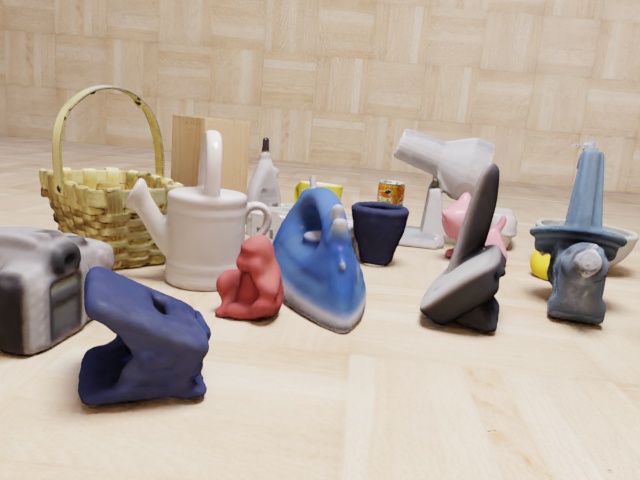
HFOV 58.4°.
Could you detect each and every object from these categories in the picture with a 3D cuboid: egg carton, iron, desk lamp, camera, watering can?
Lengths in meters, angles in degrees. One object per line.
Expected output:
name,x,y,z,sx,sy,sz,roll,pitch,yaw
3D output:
egg carton,0.343,-0.027,1.158,0.107,0.069,0.150,8,12,14
iron,0.007,0.003,0.709,0.119,0.141,0.258,2,12,-13
desk lamp,0.210,-0.095,1.076,0.203,0.213,0.118,6,12,4
camera,-0.290,0.032,0.546,0.136,0.101,0.143,6,12,7
watering can,-0.150,-0.041,0.722,0.173,0.194,0.100,-4,15,-36

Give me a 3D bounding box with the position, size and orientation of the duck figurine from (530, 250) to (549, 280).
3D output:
duck figurine,0.390,0.022,0.906,0.104,0.086,0.078,13,14,33

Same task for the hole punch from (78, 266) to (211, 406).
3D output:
hole punch,-0.138,0.069,0.458,0.101,0.091,0.108,0,13,-21

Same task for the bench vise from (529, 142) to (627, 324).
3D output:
bench vise,0.349,-0.013,0.735,0.121,0.220,0.207,5,12,-1

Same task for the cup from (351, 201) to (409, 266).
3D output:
cup,0.094,-0.011,0.920,0.091,0.095,0.118,7,12,11

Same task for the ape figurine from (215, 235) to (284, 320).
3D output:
ape figurine,-0.072,0.039,0.624,0.076,0.092,0.077,-5,15,-38

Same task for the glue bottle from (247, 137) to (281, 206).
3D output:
glue bottle,-0.111,-0.118,1.145,0.078,0.173,0.037,-6,16,-42

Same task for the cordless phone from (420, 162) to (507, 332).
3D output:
cordless phone,0.177,0.002,0.675,0.094,0.185,0.148,8,12,13

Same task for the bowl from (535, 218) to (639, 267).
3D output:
bowl,0.463,0.012,1.008,0.167,0.075,0.167,5,12,-1

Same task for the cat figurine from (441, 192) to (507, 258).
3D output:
cat figurine,0.259,-0.020,0.976,0.128,0.118,0.067,3,12,-8
